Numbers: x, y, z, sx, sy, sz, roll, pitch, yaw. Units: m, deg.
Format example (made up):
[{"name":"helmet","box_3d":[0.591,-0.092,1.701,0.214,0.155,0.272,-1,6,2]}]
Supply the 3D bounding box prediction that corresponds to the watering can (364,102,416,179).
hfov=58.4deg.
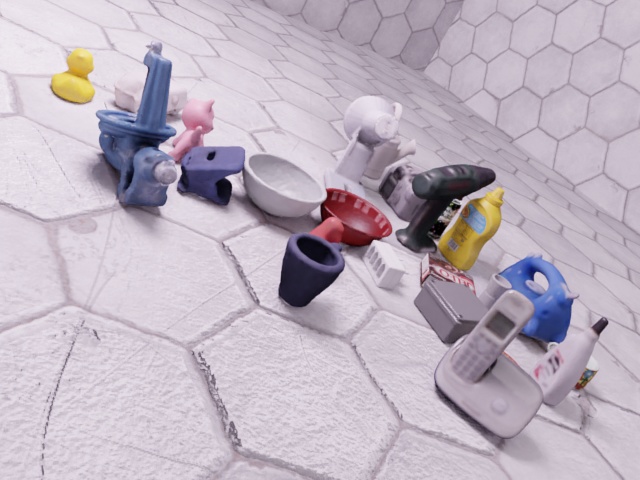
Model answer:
[{"name":"watering can","box_3d":[0.165,-0.261,1.478,0.173,0.194,0.100,12,31,-32]}]

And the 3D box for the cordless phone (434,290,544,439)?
[{"name":"cordless phone","box_3d":[0.265,0.175,0.815,0.147,0.185,0.094,38,27,16]}]

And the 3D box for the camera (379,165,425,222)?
[{"name":"camera","box_3d":[0.236,-0.116,1.399,0.137,0.100,0.143,13,31,-31]}]

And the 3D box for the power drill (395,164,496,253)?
[{"name":"power drill","box_3d":[0.260,-0.075,1.226,0.230,0.208,0.075,0,39,-45]}]

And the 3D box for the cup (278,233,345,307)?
[{"name":"cup","box_3d":[-0.016,0.048,0.856,0.091,0.095,0.118,39,27,18]}]

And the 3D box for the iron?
[{"name":"iron","box_3d":[0.440,0.098,1.179,0.119,0.141,0.258,22,27,-15]}]

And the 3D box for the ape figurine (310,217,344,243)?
[{"name":"ape figurine","box_3d":[0.009,0.003,0.964,0.076,0.092,0.078,27,26,-5]}]

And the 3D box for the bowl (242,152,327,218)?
[{"name":"bowl","box_3d":[-0.076,-0.090,1.063,0.168,0.074,0.167,24,27,-12]}]

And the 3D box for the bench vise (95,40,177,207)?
[{"name":"bench vise","box_3d":[-0.249,-0.173,0.868,0.207,0.219,0.122,40,28,20]}]

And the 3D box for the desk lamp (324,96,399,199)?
[{"name":"desk lamp","box_3d":[0.102,-0.209,1.297,0.118,0.213,0.203,21,27,-16]}]

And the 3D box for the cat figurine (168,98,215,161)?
[{"name":"cat figurine","box_3d":[-0.231,-0.212,1.071,0.067,0.117,0.127,19,28,-20]}]

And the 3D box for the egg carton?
[{"name":"egg carton","box_3d":[-0.339,-0.293,1.161,0.107,0.069,0.150,32,26,5]}]

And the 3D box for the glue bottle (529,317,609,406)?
[{"name":"glue bottle","box_3d":[0.419,0.193,0.953,0.037,0.173,0.078,22,27,-14]}]

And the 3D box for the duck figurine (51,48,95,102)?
[{"name":"duck figurine","box_3d":[-0.450,-0.311,1.062,0.078,0.086,0.104,18,28,-22]}]

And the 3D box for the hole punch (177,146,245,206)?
[{"name":"hole punch","box_3d":[-0.188,-0.126,0.995,0.101,0.091,0.108,22,27,-16]}]
